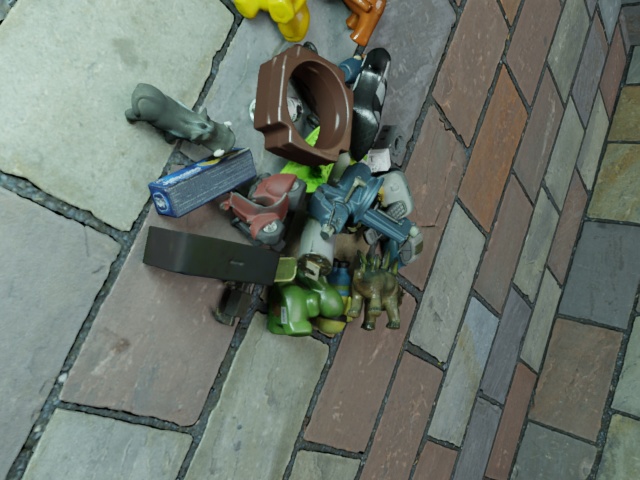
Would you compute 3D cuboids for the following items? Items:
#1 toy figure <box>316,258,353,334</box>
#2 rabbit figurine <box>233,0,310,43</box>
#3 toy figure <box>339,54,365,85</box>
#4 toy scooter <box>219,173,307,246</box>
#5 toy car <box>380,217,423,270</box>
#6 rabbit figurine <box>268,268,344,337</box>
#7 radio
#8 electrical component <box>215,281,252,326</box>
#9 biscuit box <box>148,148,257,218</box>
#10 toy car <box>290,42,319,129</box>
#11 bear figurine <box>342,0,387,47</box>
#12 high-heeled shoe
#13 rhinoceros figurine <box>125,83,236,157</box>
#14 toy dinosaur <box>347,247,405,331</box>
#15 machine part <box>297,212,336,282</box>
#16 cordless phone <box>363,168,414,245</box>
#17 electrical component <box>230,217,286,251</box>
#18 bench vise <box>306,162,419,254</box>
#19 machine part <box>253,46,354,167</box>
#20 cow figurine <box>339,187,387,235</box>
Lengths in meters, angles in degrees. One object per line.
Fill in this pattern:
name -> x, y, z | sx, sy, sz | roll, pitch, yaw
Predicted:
toy figure -> 0.031, 0.136, 1.300 | 0.089, 0.082, 0.180 | -1, 101, -52
rabbit figurine -> -0.073, -0.467, 1.052 | 0.173, 0.122, 0.162 | 42, 57, -60
toy figure -> 0.099, -0.410, 1.278 | 0.154, 0.064, 0.058 | -32, 84, -45
toy scooter -> -0.111, -0.073, 1.033 | 0.075, 0.135, 0.184 | 100, 13, -47
toy car -> 0.232, 0.010, 1.487 | 0.109, 0.103, 0.161 | -26, 115, -42
rabbit figurine -> -0.028, 0.135, 1.209 | 0.170, 0.121, 0.159 | -2, 78, -34
radio -> -0.196, 0.030, 0.979 | 0.229, 0.131, 0.073 | 16, 86, -49
electrical component -> -0.175, 0.124, 1.093 | 0.078, 0.045, 0.102 | 27, 79, -77
biscuit box -> -0.211, -0.109, 0.987 | 0.203, 0.059, 0.062 | -35, 124, -40
toy car -> -0.020, -0.329, 1.163 | 0.089, 0.053, 0.201 | -47, 133, -14
bear figurine -> 0.043, -0.530, 1.164 | 0.196, 0.120, 0.132 | 16, 130, -25
high-heeled shoe -> 0.113, -0.313, 1.242 | 0.145, 0.086, 0.248 | -52, 155, -62
rhinoceros figurine -> -0.231, -0.202, 0.907 | 0.190, 0.112, 0.073 | 24, 78, -40
toy dinosaur -> 0.159, 0.130, 1.376 | 0.470, 0.105, 0.198 | 47, 47, -63
machine part -> -0.002, -0.004, 1.181 | 0.243, 0.079, 0.079 | -83, 151, -46
cordless phone -> 0.155, -0.087, 1.396 | 0.184, 0.089, 0.146 | -46, 129, -27
electrical component -> -0.115, -0.023, 1.092 | 0.119, 0.048, 0.075 | 45, 62, -12
bench vise -> 0.101, -0.059, 1.161 | 0.128, 0.241, 0.224 | -57, -177, 43
machine part -> -0.030, -0.255, 1.055 | 0.201, 0.087, 0.201 | 14, 78, -46
cow figurine -> 0.107, -0.081, 1.300 | 0.167, 0.098, 0.068 | -43, 111, -17
